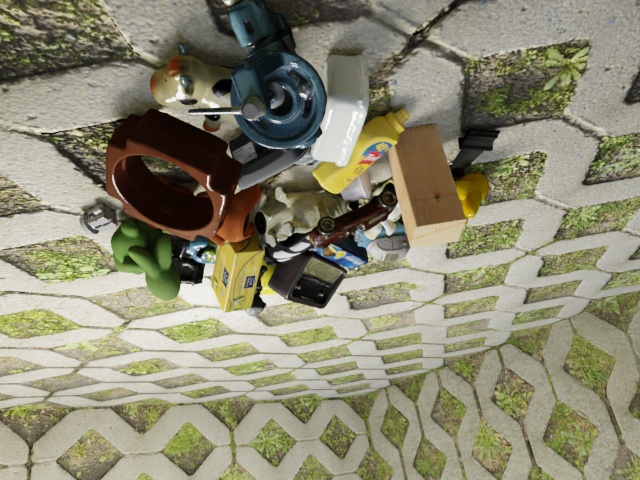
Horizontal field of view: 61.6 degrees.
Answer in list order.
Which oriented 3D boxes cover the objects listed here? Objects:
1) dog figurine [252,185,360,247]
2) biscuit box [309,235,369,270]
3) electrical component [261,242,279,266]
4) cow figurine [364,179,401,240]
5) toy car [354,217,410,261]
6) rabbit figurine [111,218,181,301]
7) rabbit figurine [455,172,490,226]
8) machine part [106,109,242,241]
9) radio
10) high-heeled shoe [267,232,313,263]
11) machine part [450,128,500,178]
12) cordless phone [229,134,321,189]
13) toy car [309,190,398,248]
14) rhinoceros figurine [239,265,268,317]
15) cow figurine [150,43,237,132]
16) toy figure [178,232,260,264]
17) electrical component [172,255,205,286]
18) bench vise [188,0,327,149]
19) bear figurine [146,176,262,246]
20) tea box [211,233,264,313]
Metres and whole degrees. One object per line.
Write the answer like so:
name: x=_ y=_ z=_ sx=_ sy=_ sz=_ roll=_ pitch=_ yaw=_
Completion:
dog figurine: x=-0.030 y=-0.058 z=1.130 sx=0.190 sy=0.121 sz=0.172 roll=-10 pitch=-175 yaw=-38
biscuit box: x=0.047 y=0.017 z=1.341 sx=0.059 sy=0.063 sz=0.202 roll=-24 pitch=151 yaw=28
electrical component: x=-0.118 y=0.030 z=1.304 sx=0.021 sy=0.063 sz=0.094 roll=-10 pitch=172 yaw=15
cow figurine: x=0.138 y=-0.064 z=1.194 sx=0.098 sy=0.068 sz=0.167 roll=34 pitch=134 yaw=-19
toy car: x=0.169 y=-0.001 z=1.307 sx=0.162 sy=0.103 sz=0.109 roll=-8 pitch=153 yaw=-10
rabbit figurine: x=-0.334 y=0.038 z=1.088 sx=0.121 sy=0.170 sz=0.159 roll=-31 pitch=164 yaw=-29
rabbit figurine: x=0.293 y=-0.089 z=1.165 sx=0.173 sy=0.122 sz=0.162 roll=-37 pitch=174 yaw=2
machine part: x=-0.239 y=-0.102 z=0.881 sx=0.201 sy=0.087 sz=0.201 roll=22 pitch=143 yaw=-6
radio: x=-0.029 y=0.097 z=1.376 sx=0.131 sy=0.073 sz=0.229 roll=-59 pitch=149 yaw=2
high-heeled shoe: x=-0.003 y=-0.004 z=1.217 sx=0.249 sy=0.086 sz=0.145 roll=-5 pitch=140 yaw=7
machine part: x=0.297 y=-0.174 z=1.076 sx=0.084 sy=0.039 sz=0.138 roll=-5 pitch=153 yaw=-22
cordless phone: x=-0.061 y=-0.145 z=0.966 sx=0.147 sy=0.088 sz=0.184 roll=-24 pitch=170 yaw=25
toy car: x=0.072 y=-0.037 z=1.056 sx=0.202 sy=0.053 sz=0.089 roll=-23 pitch=162 yaw=-16
rhinoceros figurine: x=-0.177 y=0.100 z=1.292 sx=0.073 sy=0.190 sz=0.112 roll=5 pitch=125 yaw=-27
cow figurine: x=-0.142 y=-0.214 z=0.772 sx=0.195 sy=0.085 sz=0.127 roll=-1 pitch=159 yaw=-14
toy figure: x=-0.224 y=0.013 z=1.212 sx=0.180 sy=0.082 sz=0.089 roll=6 pitch=150 yaw=-25
electrical component: x=-0.329 y=0.068 z=1.248 sx=0.115 sy=0.058 sz=0.134 roll=11 pitch=179 yaw=-1
bench vise: x=-0.064 y=-0.201 z=0.643 sx=0.129 sy=0.241 sz=0.223 roll=-9 pitch=113 yaw=12
bear figurine: x=-0.228 y=-0.061 z=1.046 sx=0.196 sy=0.132 sz=0.120 roll=13 pitch=110 yaw=8
tea box: x=-0.180 y=0.061 z=1.152 sx=0.068 sy=0.098 sz=0.169 roll=-4 pitch=128 yaw=-30
